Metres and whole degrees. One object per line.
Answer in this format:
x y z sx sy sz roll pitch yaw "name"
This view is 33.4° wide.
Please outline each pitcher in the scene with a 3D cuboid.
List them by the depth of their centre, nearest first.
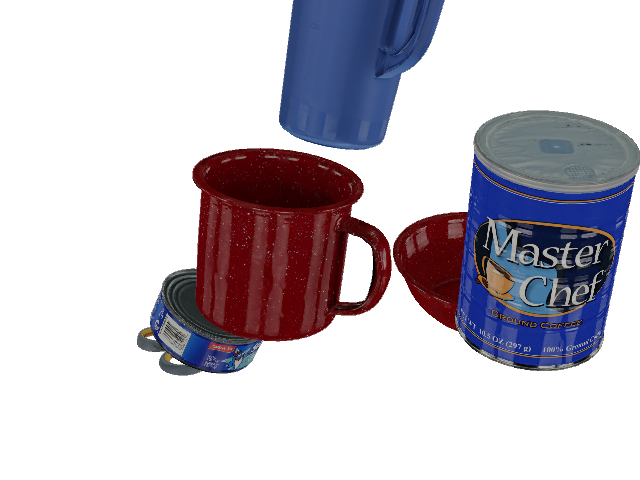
0.038 -0.212 1.022 0.145 0.243 0.149 11 19 0 "pitcher"

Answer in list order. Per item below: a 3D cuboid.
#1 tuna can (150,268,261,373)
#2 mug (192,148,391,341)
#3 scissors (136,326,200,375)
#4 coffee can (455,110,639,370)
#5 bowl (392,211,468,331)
-0.083 0.060 0.798 0.086 0.034 0.086 20 27 -11 "tuna can"
-0.016 0.006 0.586 0.117 0.081 0.093 16 25 20 "mug"
-0.101 0.119 1.186 0.201 0.016 0.096 3 26 -16 "scissors"
0.146 -0.001 0.701 0.103 0.140 0.103 1 32 -1 "coffee can"
0.143 0.037 0.958 0.162 0.055 0.162 2 32 -2 "bowl"
